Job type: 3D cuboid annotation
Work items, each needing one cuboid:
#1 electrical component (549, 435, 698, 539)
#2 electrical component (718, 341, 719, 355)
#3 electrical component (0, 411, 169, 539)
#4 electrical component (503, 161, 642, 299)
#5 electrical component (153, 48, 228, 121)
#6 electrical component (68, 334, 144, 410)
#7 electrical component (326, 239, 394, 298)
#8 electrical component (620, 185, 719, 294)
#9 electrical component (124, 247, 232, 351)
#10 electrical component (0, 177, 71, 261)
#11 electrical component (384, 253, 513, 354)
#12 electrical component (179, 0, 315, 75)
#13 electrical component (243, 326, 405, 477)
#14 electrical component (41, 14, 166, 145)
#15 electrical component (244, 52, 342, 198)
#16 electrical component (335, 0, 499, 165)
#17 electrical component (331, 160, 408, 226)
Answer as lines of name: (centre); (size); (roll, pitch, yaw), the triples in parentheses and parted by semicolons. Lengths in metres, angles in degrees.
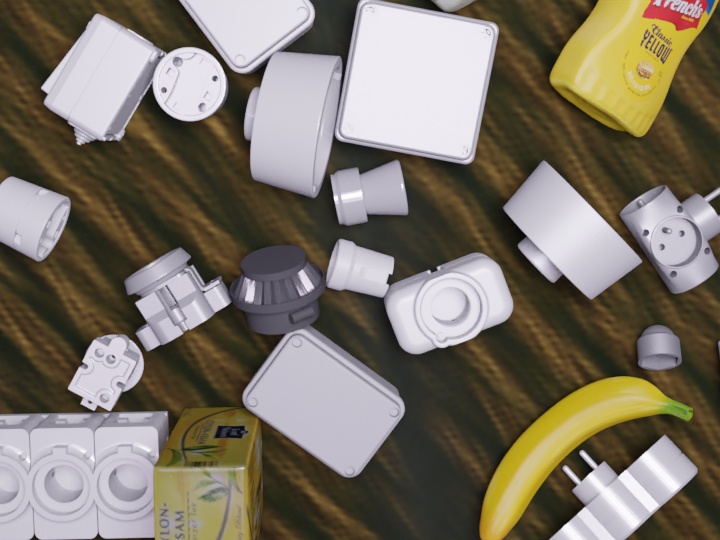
electrical component: (0.199, 0.182, 0.879); (0.138, 0.052, 0.073); (-43, 74, 4)
electrical component: (0.336, 0.091, 0.874); (0.079, 0.044, 0.077); (-9, 97, 0)
electrical component: (-0.232, 0.165, 0.863); (0.150, 0.061, 0.089); (-1, 97, -1)
electrical component: (0.157, -0.025, 0.828); (0.060, 0.108, 0.108); (-44, 96, 10)
electrical component: (-0.129, -0.143, 0.836); (0.055, 0.047, 0.055); (0, 97, -1)
electrical component: (-0.199, 0.078, 0.856); (0.048, 0.055, 0.066); (29, 95, -4)
electrical component: (0.000, 0.000, 0.860); (0.046, 0.040, 0.040); (15, 96, -9)
electrical component: (0.262, -0.035, 0.858); (0.079, 0.044, 0.077); (-35, 96, 3)
electrical component: (-0.149, 0.019, 0.850); (0.078, 0.058, 0.057); (-30, 99, 2)
electrical component: (-0.262, -0.041, 0.842); (0.047, 0.055, 0.055); (24, 96, 0)
electrical component: (0.070, 0.027, 0.854); (0.095, 0.059, 0.053); (-21, 97, 1)
electrical component: (-0.095, -0.214, 0.823); (0.078, 0.057, 0.113); (-37, 96, 3)
electrical component: (-0.029, 0.103, 0.862); (0.113, 0.057, 0.078); (36, 95, -5)
electrical component: (-0.201, -0.143, 0.827); (0.061, 0.061, 0.096); (32, 95, -5)
electrical component: (-0.054, -0.113, 0.814); (0.060, 0.108, 0.108); (11, 96, 3)
electrical component: (0.042, -0.145, 0.834); (0.109, 0.056, 0.108); (10, 96, -2)
electrical component: (0.007, -0.060, 0.850); (0.055, 0.045, 0.045); (-10, 97, 0)
